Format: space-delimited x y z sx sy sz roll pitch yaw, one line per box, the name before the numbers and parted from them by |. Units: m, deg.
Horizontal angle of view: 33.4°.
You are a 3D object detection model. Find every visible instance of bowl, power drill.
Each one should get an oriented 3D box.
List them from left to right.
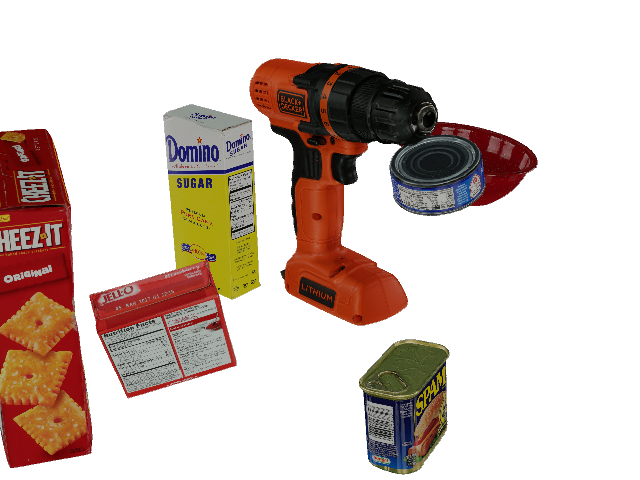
power drill | 0.021 -0.037 0.782 0.057 0.188 0.185 -18 24 -32
bowl | 0.161 -0.083 1.214 0.162 0.055 0.162 7 25 -4

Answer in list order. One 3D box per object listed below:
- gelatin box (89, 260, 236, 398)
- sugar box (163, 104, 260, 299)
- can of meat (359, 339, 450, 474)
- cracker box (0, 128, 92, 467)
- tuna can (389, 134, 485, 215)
gelatin box | -0.094 0.055 0.650 0.073 0.030 0.089 -17 -35 -7
sugar box | -0.107 -0.039 1.054 0.093 0.176 0.048 19 33 41
can of meat | 0.079 0.151 0.975 0.058 0.084 0.101 8 25 27
cracker box | -0.226 0.040 0.831 0.072 0.214 0.164 -7 27 -18
tuna can | 0.106 -0.061 0.975 0.086 0.034 0.086 -9 36 6
